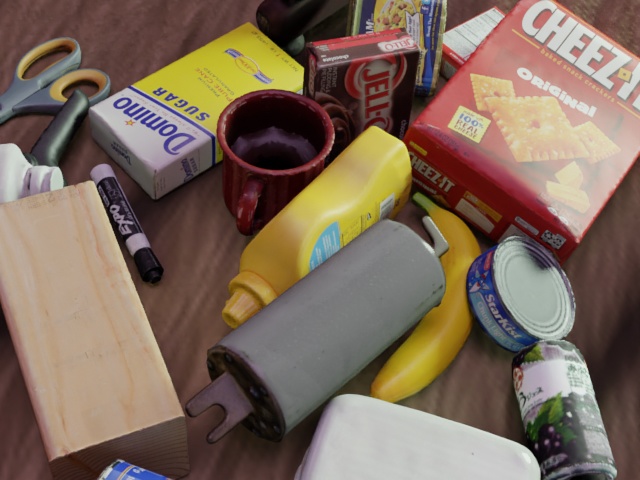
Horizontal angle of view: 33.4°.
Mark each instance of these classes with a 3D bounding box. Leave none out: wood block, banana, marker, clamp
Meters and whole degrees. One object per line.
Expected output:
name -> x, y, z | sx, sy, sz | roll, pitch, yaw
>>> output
wood block -> -0.168, 0.071, 0.745 | 0.090, 0.091, 0.206 | -17, 56, -17
banana -> 0.089, 0.048, 0.825 | 0.070, 0.037, 0.197 | 7, 51, 11
marker -> -0.155, -0.013, 0.856 | 0.020, 0.020, 0.121 | -20, 58, -20
clamp -> -0.235, -0.058, 0.867 | 0.120, 0.039, 0.171 | -15, 64, -11

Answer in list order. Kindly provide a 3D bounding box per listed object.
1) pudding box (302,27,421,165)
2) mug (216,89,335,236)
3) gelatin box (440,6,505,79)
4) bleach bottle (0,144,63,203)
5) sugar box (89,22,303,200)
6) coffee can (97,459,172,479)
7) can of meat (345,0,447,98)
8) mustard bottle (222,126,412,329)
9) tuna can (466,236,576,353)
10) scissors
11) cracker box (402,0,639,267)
pudding box -> 0.032, -0.119, 0.897 | 0.090, 0.113, 0.039 | -12, 51, -14
mug -> -0.041, -0.053, 0.858 | 0.093, 0.081, 0.117 | 15, 52, 6
gelatin box -> 0.157, -0.175, 1.006 | 0.089, 0.030, 0.073 | -30, 59, -25
bleach bottle -> -0.319, -0.048, 0.811 | 0.251, 0.068, 0.102 | 0, 57, 6
sugar box -> -0.101, -0.115, 0.924 | 0.176, 0.048, 0.093 | -34, 63, -29
coffee can -> -0.076, 0.204, 0.645 | 0.140, 0.103, 0.102 | 18, 53, 8
can of meat -> 0.066, -0.181, 0.961 | 0.084, 0.057, 0.102 | 7, 94, -4
mustard bottle -> -0.006, 0.001, 0.812 | 0.058, 0.096, 0.191 | 34, 57, 18
tuna can -> 0.152, 0.042, 0.813 | 0.086, 0.034, 0.086 | 20, 54, -30
scissors -> -0.259, -0.106, 0.919 | 0.096, 0.016, 0.201 | 24, 54, 13
cracker box -> 0.186, -0.097, 0.902 | 0.164, 0.072, 0.213 | 37, 59, 7
